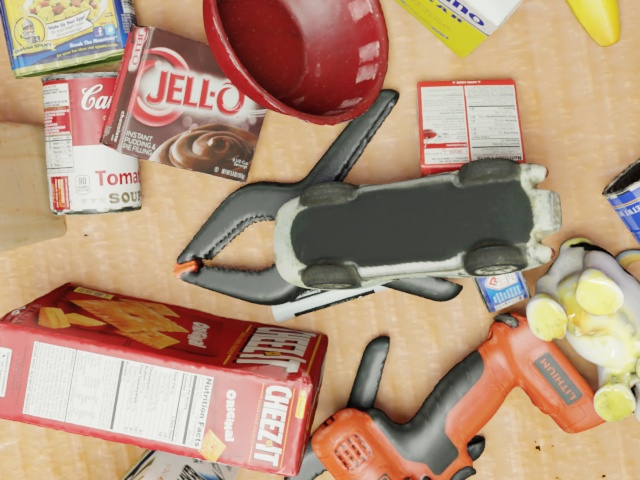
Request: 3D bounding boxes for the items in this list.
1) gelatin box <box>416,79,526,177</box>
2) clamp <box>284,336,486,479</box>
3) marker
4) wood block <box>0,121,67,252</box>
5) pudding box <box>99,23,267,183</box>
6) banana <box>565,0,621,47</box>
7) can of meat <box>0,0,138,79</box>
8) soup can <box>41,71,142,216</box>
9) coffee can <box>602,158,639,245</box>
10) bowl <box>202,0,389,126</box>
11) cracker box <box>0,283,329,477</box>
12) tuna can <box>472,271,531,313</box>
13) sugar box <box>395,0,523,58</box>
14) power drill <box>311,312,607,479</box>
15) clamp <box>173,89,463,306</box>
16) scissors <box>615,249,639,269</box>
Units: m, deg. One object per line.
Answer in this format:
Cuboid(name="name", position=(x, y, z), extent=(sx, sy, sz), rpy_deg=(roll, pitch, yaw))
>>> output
Cuboid(name="gelatin box", position=(0.107, -0.076, 0.770), extent=(0.073, 0.030, 0.089), rpy_deg=(-1, 52, 4))
Cuboid(name="clamp", position=(0.040, 0.172, 0.814), extent=(0.120, 0.039, 0.171), rpy_deg=(38, 95, 4))
Cuboid(name="marker", position=(0.022, 0.038, 0.813), extent=(0.121, 0.020, 0.020), rpy_deg=(-16, 93, 5))
Cuboid(name="wood block", position=(-0.252, -0.033, 0.732), extent=(0.091, 0.206, 0.090), rpy_deg=(-6, 94, 4))
Cuboid(name="pudding box", position=(-0.094, -0.097, 0.771), extent=(0.113, 0.039, 0.090), rpy_deg=(12, 98, -40))
Cuboid(name="banana", position=(0.147, -0.218, 0.779), extent=(0.198, 0.037, 0.070), rpy_deg=(31, 114, 2))
Cuboid(name="can of meat", position=(-0.187, -0.169, 0.792), extent=(0.102, 0.057, 0.084), rpy_deg=(-10, 96, 5))
Cuboid(name="soup can", position=(-0.169, -0.071, 0.792), extent=(0.068, 0.068, 0.102), rpy_deg=(-3, 95, 4))
Cuboid(name="coffee can", position=(0.282, -0.005, 0.751), extent=(0.103, 0.103, 0.140), rpy_deg=(-36, 91, 5))
Cuboid(name="bowl", position=(-0.027, -0.151, 0.759), extent=(0.055, 0.161, 0.162), rpy_deg=(-20, 94, 47))
Cuboid(name="cracker box", position=(-0.107, 0.091, 0.754), extent=(0.213, 0.164, 0.072), rpy_deg=(10, 97, 3))
Cuboid(name="tuna can", position=(0.120, 0.009, 0.771), extent=(0.034, 0.086, 0.086), rpy_deg=(-24, 93, 6))
Cuboid(name="sugar box", position=(0.084, -0.173, 0.714), extent=(0.093, 0.176, 0.048), rpy_deg=(40, 96, -1))
Cuboid(name="power drill", position=(0.114, 0.158, 0.771), extent=(0.187, 0.057, 0.184), rpy_deg=(-39, 96, -6))
Cuboid(name="clamp", position=(-0.005, 0.001, 0.796), extent=(0.210, 0.036, 0.164), rpy_deg=(-25, 79, 7))
Cuboid(name="scissors", position=(0.282, 0.076, 0.801), extent=(0.202, 0.016, 0.096), rpy_deg=(22, 96, 2))
